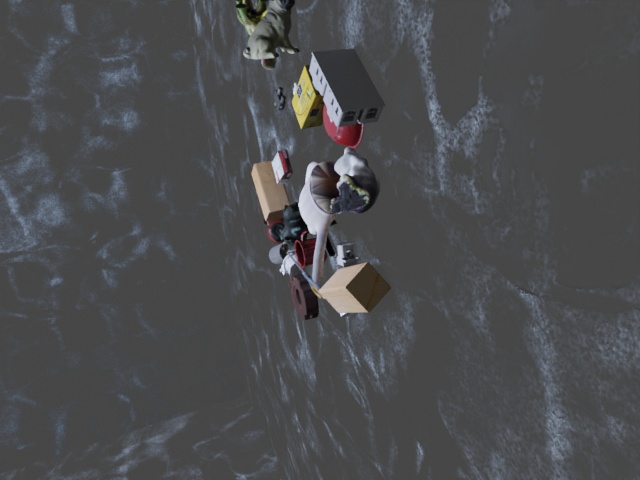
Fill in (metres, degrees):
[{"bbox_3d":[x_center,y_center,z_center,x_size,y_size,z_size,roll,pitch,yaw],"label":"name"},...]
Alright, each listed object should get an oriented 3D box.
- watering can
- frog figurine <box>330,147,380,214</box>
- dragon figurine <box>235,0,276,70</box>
[{"bbox_3d":[0.004,-0.072,1.438,0.220,0.104,0.353,126,141,-64],"label":"watering can"},{"bbox_3d":[0.089,-0.146,1.244,0.163,0.123,0.134,-71,-19,-47],"label":"frog figurine"},{"bbox_3d":[-0.216,-0.701,1.749,0.420,0.122,0.237,-111,12,-48],"label":"dragon figurine"}]
